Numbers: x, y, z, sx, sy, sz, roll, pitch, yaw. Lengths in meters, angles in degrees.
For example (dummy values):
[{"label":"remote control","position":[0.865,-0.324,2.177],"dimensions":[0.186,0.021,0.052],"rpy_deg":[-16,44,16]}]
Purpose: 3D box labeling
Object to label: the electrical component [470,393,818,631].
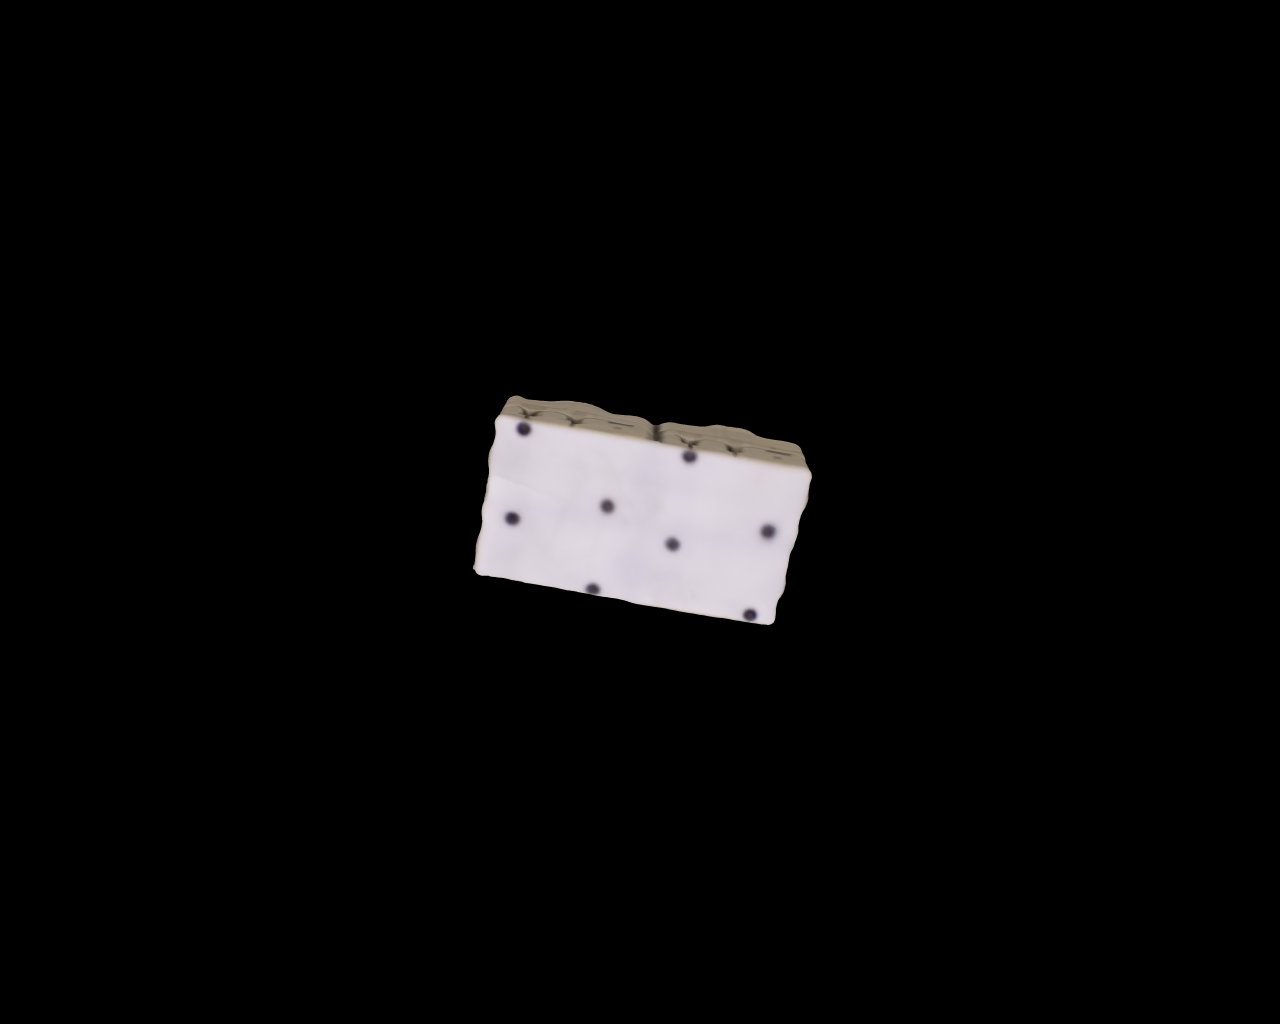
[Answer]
[{"label":"electrical component","position":[0.001,-0.003,0.650],"dimensions":[0.186,0.105,0.060],"rpy_deg":[10,20,-3]}]
